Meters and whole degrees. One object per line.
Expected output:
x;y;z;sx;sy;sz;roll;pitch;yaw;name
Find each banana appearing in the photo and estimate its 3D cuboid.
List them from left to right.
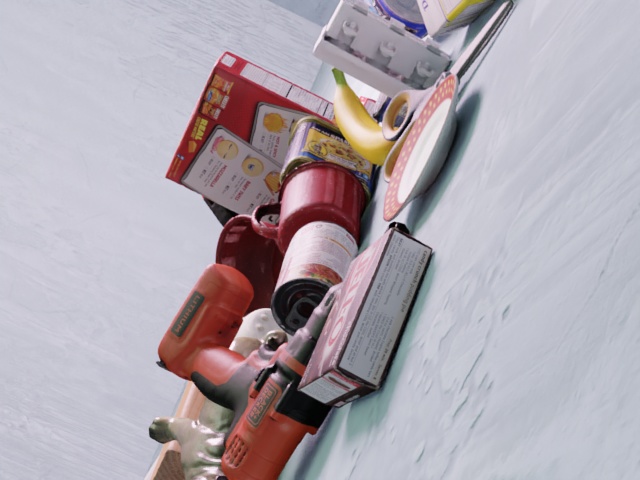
0.048;-0.113;1.086;0.037;0.069;0.198;-27;34;-6;banana

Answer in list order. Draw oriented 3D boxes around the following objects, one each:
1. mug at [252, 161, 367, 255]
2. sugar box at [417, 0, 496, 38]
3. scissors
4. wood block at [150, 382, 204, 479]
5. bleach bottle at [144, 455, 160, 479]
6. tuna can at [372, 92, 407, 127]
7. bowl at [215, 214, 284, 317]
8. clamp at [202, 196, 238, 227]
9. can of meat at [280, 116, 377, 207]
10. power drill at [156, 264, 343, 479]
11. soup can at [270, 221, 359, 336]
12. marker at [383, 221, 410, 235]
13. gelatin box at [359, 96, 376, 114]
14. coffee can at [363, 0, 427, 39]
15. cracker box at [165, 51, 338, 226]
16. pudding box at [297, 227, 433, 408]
-0.011;-0.021;1.081;0.081;0.117;0.093;-85;-5;-58;mug
0.121;-0.244;0.932;0.176;0.048;0.093;168;83;-84;sugar box
0.101;-0.138;0.923;0.202;0.016;0.096;-62;28;30;scissors
-0.112;0.200;1.160;0.206;0.090;0.091;-75;10;-56;wood block
-0.150;0.247;1.406;0.251;0.068;0.102;-60;-14;1;bleach bottle
0.088;-0.160;1.132;0.086;0.033;0.086;-156;91;-84;tuna can
-0.050;0.047;1.170;0.162;0.055;0.162;24;120;49;bowl
-0.071;-0.016;1.342;0.120;0.171;0.039;-86;23;-48;clamp
0.011;-0.076;1.153;0.084;0.102;0.058;-77;14;-54;can of meat
-0.050;0.088;0.877;0.184;0.057;0.188;-57;37;1;power drill
-0.003;0.036;0.981;0.102;0.068;0.069;-74;11;-57;soup can
0.042;0.024;0.873;0.121;0.020;0.020;122;171;-49;marker
0.051;-0.142;1.391;0.073;0.030;0.089;-114;49;-80;gelatin box
0.100;-0.274;1.155;0.140;0.102;0.103;-170;105;-84;coffee can
-0.054;-0.104;1.272;0.164;0.213;0.072;-62;5;29;cracker box
0.031;0.056;0.749;0.090;0.039;0.113;133;160;-66;pudding box
